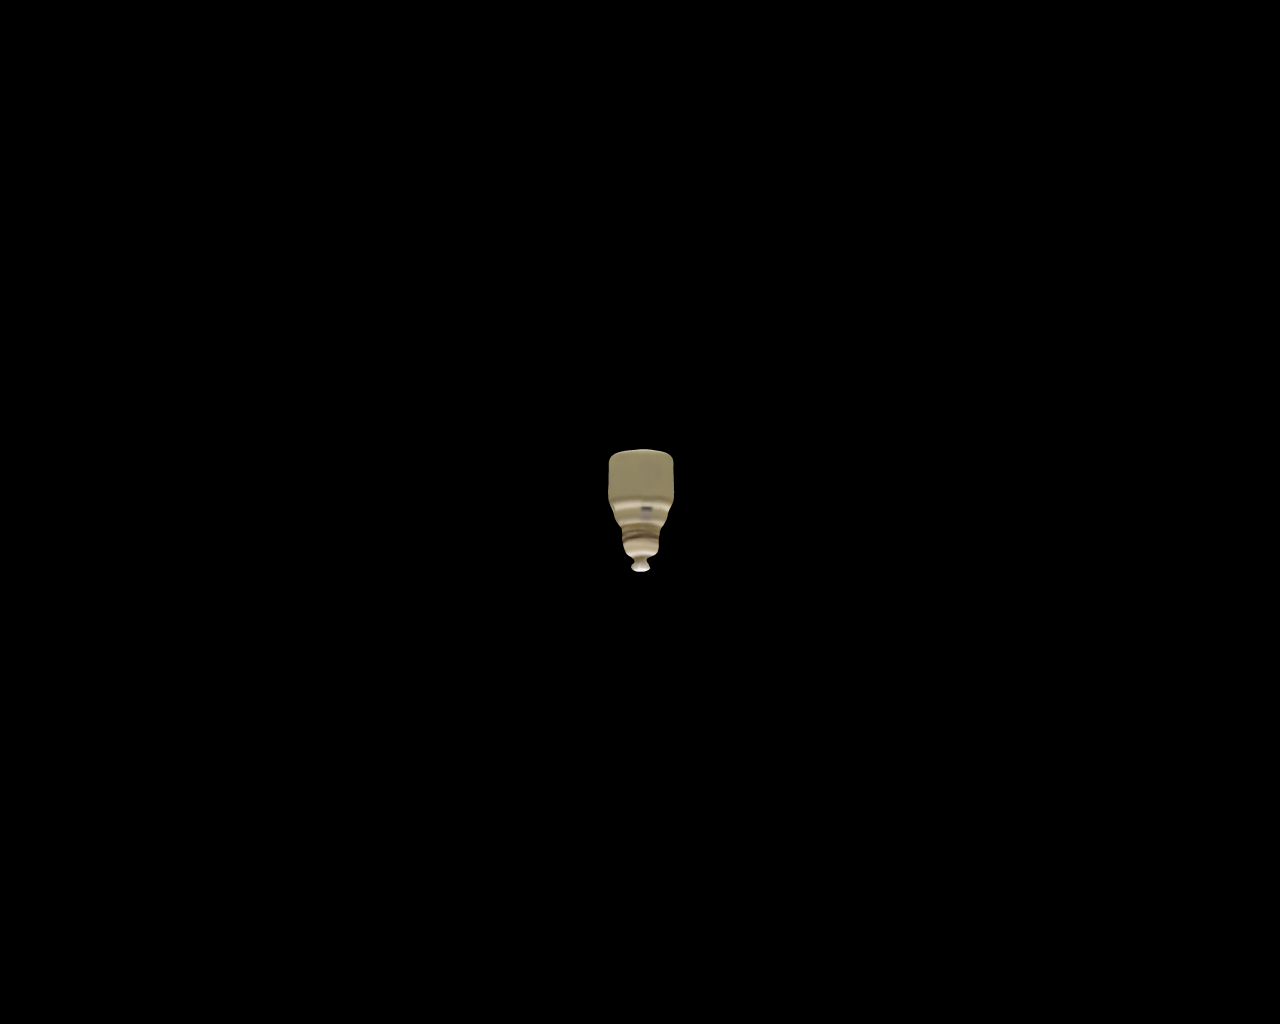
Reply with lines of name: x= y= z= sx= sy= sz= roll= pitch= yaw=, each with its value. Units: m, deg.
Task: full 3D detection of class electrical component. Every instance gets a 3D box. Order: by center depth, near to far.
electrical component: x=0.001 y=-0.003 z=0.650 sx=0.040 sy=0.078 sz=0.040 roll=0 pitch=-10 yaw=0
